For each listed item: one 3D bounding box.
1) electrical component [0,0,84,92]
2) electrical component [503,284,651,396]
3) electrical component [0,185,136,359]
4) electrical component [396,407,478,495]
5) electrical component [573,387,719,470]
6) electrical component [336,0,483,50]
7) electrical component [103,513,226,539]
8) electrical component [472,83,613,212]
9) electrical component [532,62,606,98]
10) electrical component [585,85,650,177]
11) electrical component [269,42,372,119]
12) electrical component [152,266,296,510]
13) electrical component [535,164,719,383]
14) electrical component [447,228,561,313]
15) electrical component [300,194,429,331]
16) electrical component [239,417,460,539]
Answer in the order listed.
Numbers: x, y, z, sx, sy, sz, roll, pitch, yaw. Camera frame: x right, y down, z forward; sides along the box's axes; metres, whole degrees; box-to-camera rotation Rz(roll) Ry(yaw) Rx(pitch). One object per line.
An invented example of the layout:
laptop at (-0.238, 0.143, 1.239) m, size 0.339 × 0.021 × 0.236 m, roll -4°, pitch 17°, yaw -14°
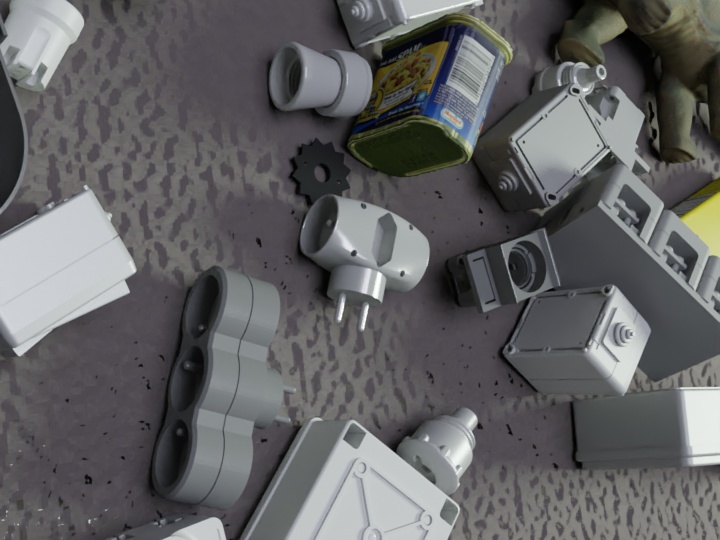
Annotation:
electrical component at (-0.183, -0.129, 0.602) m, size 0.040 × 0.040 × 0.046 m, roll 31°, pitch 72°, yaw -28°
electrical component at (0.166, 0.054, 0.787) m, size 0.061 × 0.096 × 0.061 m, roll 45°, pitch 60°, yaw -27°
electrical component at (-0.167, 0.001, 0.576) m, size 0.096 × 0.062 × 0.061 m, roll -36°, pitch 104°, yaw -34°
electrical component at (0.058, 0.119, 0.733) m, size 0.062 × 0.048 × 0.048 m, roll -44°, pitch 108°, yaw -40°
electrical component at (0.238, 0.121, 0.822) m, size 0.109 × 0.109 × 0.056 m, roll 4°, pitch 78°, yaw -35°
electrical component at (0.026, -0.197, 0.749) m, size 0.096 × 0.062 × 0.061 m, roll -24°, pitch 97°, yaw -36°
electrical component at (-0.118, 0.171, 0.589) m, size 0.089 × 0.056 × 0.050 m, roll -14°, pitch 91°, yaw -36°
electrical component at (0.129, -0.087, 0.810) m, size 0.096 × 0.061 × 0.061 m, roll -41°, pitch 108°, yaw -25°
electrical component at (0.166, -0.146, 0.841) m, size 0.035 × 0.061 × 0.035 m, roll 7°, pitch 79°, yaw -35°
electrical component at (0.197, -0.110, 0.871) m, size 0.081 × 0.042 × 0.063 m, roll 39°, pitch 59°, yaw -26°
electrical component at (-0.026, -0.124, 0.710) m, size 0.055 × 0.045 × 0.045 m, roll 2°, pitch 82°, yaw -36°
electrical component at (-0.070, 0.073, 0.641) m, size 0.074 × 0.052 × 0.138 m, roll 20°, pitch 72°, yaw -32°
electrical component at (0.211, 0.002, 0.811) m, size 0.150 × 0.089 × 0.061 m, roll 42°, pitch 50°, yaw -9°
electrical component at (0.100, 0.001, 0.769) m, size 0.081 × 0.064 × 0.042 m, roll -18°, pitch 94°, yaw -36°
electrical component at (0.000, 0.000, 0.709) m, size 0.077 × 0.043 × 0.079 m, roll 22°, pitch 70°, yaw -31°
electrical component at (-0.008, 0.165, 0.669) m, size 0.109 × 0.056 × 0.108 m, roll 42°, pitch 61°, yaw -24°
